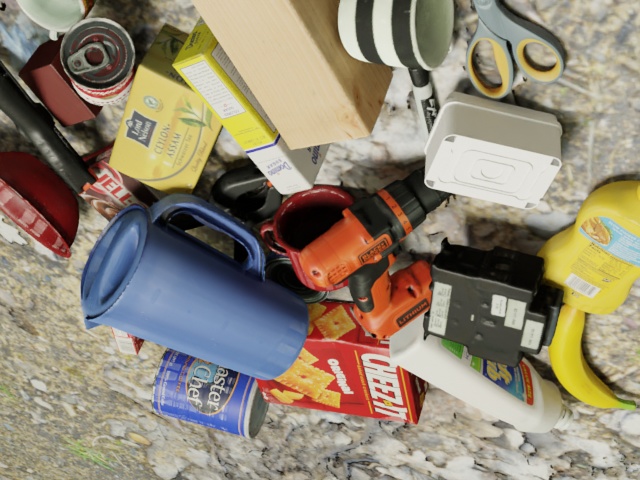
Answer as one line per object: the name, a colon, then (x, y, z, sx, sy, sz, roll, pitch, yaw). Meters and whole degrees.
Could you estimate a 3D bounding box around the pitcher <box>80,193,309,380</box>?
pitcher: (-0.126, 0.059, 1.176, 0.242, 0.145, 0.149, 27, 152, -32)

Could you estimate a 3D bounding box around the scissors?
scissors: (0.158, -0.197, 0.894, 0.096, 0.016, 0.202, 6, 140, 17)

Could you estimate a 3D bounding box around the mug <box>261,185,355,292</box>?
mug: (-0.008, 0.001, 1.154, 0.117, 0.093, 0.081, 2, 144, 17)

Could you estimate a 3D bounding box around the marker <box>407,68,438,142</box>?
marker: (0.101, -0.124, 1.007, 0.020, 0.020, 0.121, 4, 139, 22)

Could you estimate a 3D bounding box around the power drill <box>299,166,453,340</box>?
power drill: (0.079, 0.014, 1.107, 0.184, 0.057, 0.187, -34, 144, -4)

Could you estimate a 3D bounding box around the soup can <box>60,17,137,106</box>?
soup can: (-0.211, -0.170, 1.029, 0.068, 0.068, 0.102, 27, 175, -6)

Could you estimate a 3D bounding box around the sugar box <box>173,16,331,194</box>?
sugar box: (-0.057, -0.135, 1.010, 0.048, 0.093, 0.176, -10, 132, 35)

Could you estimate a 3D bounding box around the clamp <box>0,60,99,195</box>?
clamp: (-0.307, -0.132, 1.126, 0.165, 0.036, 0.210, 49, 176, 45)

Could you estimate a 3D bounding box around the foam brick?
foam brick: (-0.262, -0.165, 1.105, 0.051, 0.053, 0.078, -9, 133, 33)

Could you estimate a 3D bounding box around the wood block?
wood block: (-0.026, -0.188, 0.933, 0.091, 0.090, 0.206, -7, 135, 33)

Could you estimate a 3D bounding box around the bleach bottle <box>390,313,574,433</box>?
bleach bottle: (0.197, 0.151, 1.244, 0.250, 0.102, 0.068, 31, 136, -22)

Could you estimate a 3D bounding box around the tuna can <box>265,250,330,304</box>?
tuna can: (-0.024, 0.037, 1.250, 0.086, 0.033, 0.086, 14, 142, 11)

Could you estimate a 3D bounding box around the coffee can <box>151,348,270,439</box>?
coffee can: (-0.145, 0.204, 1.455, 0.140, 0.102, 0.103, 13, 142, 12)

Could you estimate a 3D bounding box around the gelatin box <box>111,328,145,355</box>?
gelatin box: (-0.245, 0.095, 1.396, 0.030, 0.073, 0.089, 10, 140, 13)

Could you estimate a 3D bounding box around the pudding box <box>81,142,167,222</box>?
pudding box: (-0.223, -0.057, 1.228, 0.090, 0.039, 0.113, -19, 128, 39)

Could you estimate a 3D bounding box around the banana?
banana: (0.297, 0.136, 1.216, 0.070, 0.037, 0.197, -21, 129, 20)

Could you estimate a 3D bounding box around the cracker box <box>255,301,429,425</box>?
cracker box: (0.018, 0.151, 1.337, 0.214, 0.072, 0.164, 6, 140, 19)

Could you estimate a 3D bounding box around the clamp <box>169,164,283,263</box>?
clamp: (-0.090, -0.029, 1.188, 0.172, 0.039, 0.120, -30, 142, 34)

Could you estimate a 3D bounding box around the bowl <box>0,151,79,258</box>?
bowl: (-0.335, -0.052, 1.249, 0.162, 0.055, 0.162, 35, 160, 15)

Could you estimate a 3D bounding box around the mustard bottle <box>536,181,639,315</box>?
mustard bottle: (0.289, -0.004, 1.029, 0.096, 0.058, 0.192, 30, 142, 1)
